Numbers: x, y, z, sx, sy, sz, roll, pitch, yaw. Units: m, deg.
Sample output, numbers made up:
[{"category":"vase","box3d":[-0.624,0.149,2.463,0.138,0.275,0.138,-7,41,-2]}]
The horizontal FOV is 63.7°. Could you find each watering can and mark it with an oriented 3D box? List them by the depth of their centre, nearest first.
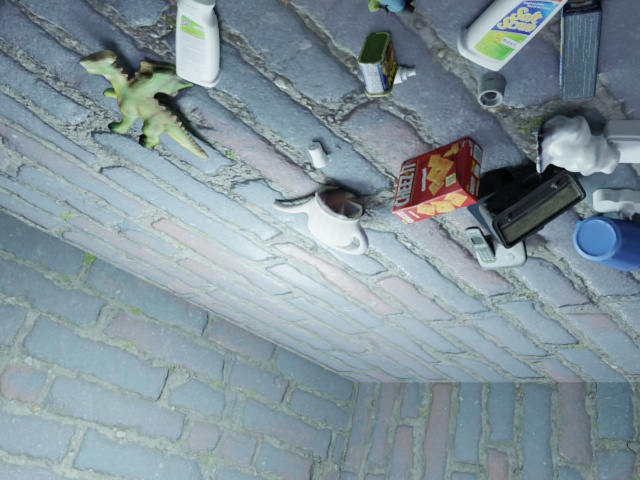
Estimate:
[{"category":"watering can","box3d":[0.005,-0.080,1.588,0.349,0.106,0.219,31,142,12]}]

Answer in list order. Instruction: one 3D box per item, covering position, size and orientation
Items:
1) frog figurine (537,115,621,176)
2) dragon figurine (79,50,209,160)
[{"category":"frog figurine","box3d":[0.546,-0.201,1.091,0.159,0.125,0.134,3,132,23]},{"category":"dragon figurine","box3d":[-0.415,-0.352,1.324,0.407,0.125,0.239,23,144,-33]}]
